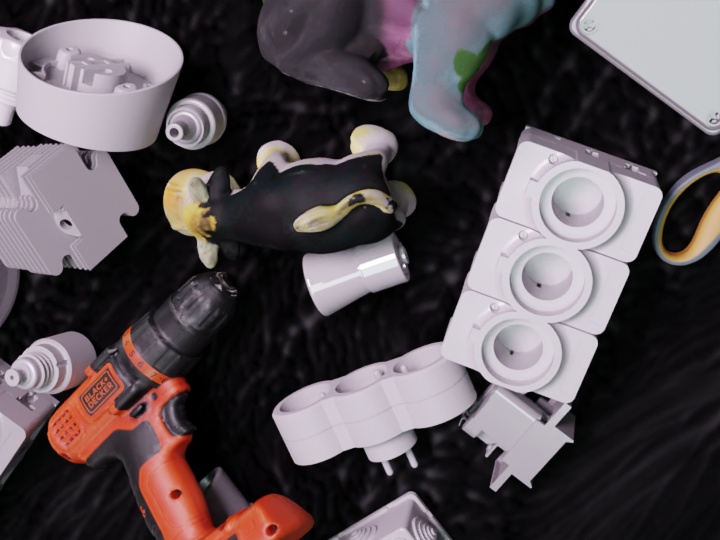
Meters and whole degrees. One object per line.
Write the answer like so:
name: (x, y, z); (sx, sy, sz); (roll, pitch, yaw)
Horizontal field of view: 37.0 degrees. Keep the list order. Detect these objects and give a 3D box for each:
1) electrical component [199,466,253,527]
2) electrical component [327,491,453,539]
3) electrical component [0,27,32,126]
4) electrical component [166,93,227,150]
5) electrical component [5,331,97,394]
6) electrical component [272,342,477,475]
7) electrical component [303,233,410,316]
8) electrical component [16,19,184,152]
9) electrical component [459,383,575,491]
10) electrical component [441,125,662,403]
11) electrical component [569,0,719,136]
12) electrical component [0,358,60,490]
electrical component: (-0.094, 0.182, 0.790); (0.065, 0.044, 0.044); (43, 110, -9)
electrical component: (0.026, 0.223, 0.775); (0.100, 0.048, 0.099); (-35, 99, 19)
electrical component: (-0.234, -0.127, 0.718); (0.043, 0.043, 0.062); (26, 112, 2)
electrical component: (-0.109, -0.094, 0.694); (0.035, 0.061, 0.035); (3, 108, 11)
electrical component: (-0.221, 0.068, 0.762); (0.040, 0.078, 0.040); (3, 98, 21)
electrical component: (0.016, 0.107, 0.738); (0.138, 0.052, 0.073); (-20, 102, 16)
electrical component: (0.000, 0.000, 0.715); (0.065, 0.044, 0.044); (-19, 103, 11)
electrical component: (-0.167, -0.118, 0.682); (0.099, 0.099, 0.064); (21, 116, 4)
electrical component: (0.106, 0.104, 0.726); (0.064, 0.042, 0.081); (37, 110, 2)
electrical component: (0.119, -0.002, 0.679); (0.089, 0.061, 0.150); (20, 110, 4)
electrical component: (0.195, -0.153, 0.619); (0.109, 0.056, 0.108); (36, 110, -2)
electrical component: (-0.309, 0.138, 0.806); (0.089, 0.061, 0.150); (37, 110, -2)
